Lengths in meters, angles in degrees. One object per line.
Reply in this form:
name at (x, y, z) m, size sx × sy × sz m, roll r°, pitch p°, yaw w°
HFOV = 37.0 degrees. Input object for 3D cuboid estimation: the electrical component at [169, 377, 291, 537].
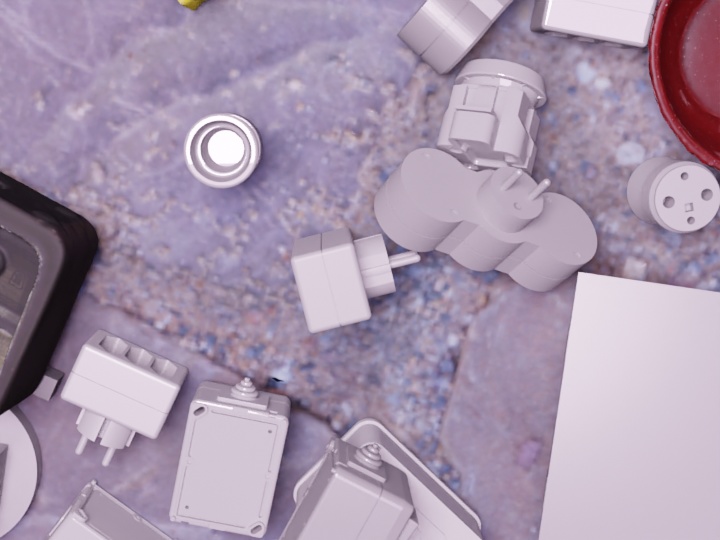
electrical component at (-0.081, 0.113, 0.693) m, size 0.062 × 0.061 × 0.096 m, roll 12°, pitch 99°, yaw -4°

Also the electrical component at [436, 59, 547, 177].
electrical component at (0.083, -0.094, 0.663) m, size 0.058 × 0.078 × 0.057 m, roll 10°, pitch 80°, yaw 24°

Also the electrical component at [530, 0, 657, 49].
electrical component at (0.147, -0.180, 0.661) m, size 0.066 × 0.047 × 0.076 m, roll 10°, pitch 100°, yaw -3°

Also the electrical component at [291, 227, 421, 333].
electrical component at (0.000, 0.000, 0.667) m, size 0.076 × 0.083 × 0.047 m, roll -14°, pitch 99°, yaw 0°

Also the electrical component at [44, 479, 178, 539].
electrical component at (-0.162, 0.196, 0.704) m, size 0.096 × 0.061 × 0.061 m, roll 38°, pitch 96°, yaw -7°

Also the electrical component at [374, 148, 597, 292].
electrical component at (0.086, -0.038, 0.652) m, size 0.138 × 0.073 × 0.052 m, roll 18°, pitch 55°, yaw -19°

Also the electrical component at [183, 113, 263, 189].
electrical component at (-0.084, -0.075, 0.666) m, size 0.045 × 0.055 × 0.045 m, roll 0°, pitch 99°, yaw -2°

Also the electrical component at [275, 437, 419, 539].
electrical component at (-0.005, 0.149, 0.642) m, size 0.061 × 0.061 × 0.096 m, roll 28°, pitch 97°, yaw -6°

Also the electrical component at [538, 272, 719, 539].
electrical component at (0.177, 0.102, 0.680) m, size 0.105 × 0.060 × 0.186 m, roll 9°, pitch 89°, yaw 10°

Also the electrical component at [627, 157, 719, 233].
electrical component at (0.198, -0.048, 0.680) m, size 0.045 × 0.055 × 0.045 m, roll 0°, pitch 99°, yaw -2°

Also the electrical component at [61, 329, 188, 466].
electrical component at (-0.158, 0.089, 0.694) m, size 0.066 × 0.047 × 0.076 m, roll 25°, pitch 97°, yaw -6°

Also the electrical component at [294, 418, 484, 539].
electrical component at (0.019, 0.162, 0.707) m, size 0.113 × 0.057 × 0.078 m, roll 44°, pitch 95°, yaw -8°

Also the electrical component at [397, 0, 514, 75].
electrical component at (0.069, -0.194, 0.654) m, size 0.074 × 0.052 × 0.138 m, roll 41°, pitch 95°, yaw -8°
